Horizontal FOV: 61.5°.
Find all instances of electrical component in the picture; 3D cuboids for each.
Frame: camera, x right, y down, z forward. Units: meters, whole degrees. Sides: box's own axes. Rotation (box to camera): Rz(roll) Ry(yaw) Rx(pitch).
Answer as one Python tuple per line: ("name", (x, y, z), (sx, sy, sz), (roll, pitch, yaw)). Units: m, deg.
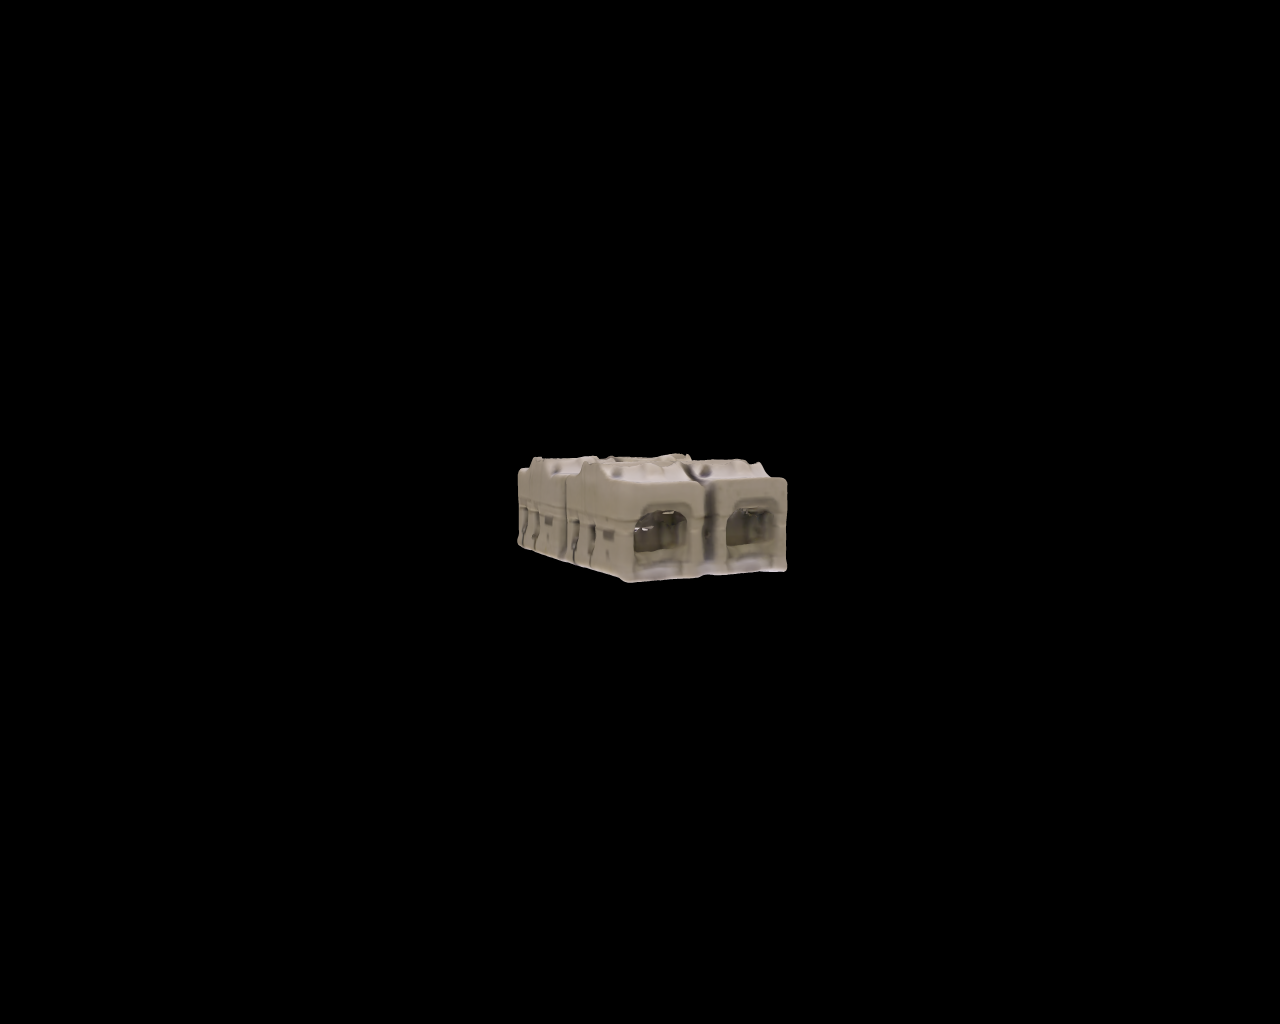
("electrical component", (0.001, -0.003, 0.650), (0.105, 0.060, 0.186), (-2, 5, -24))
